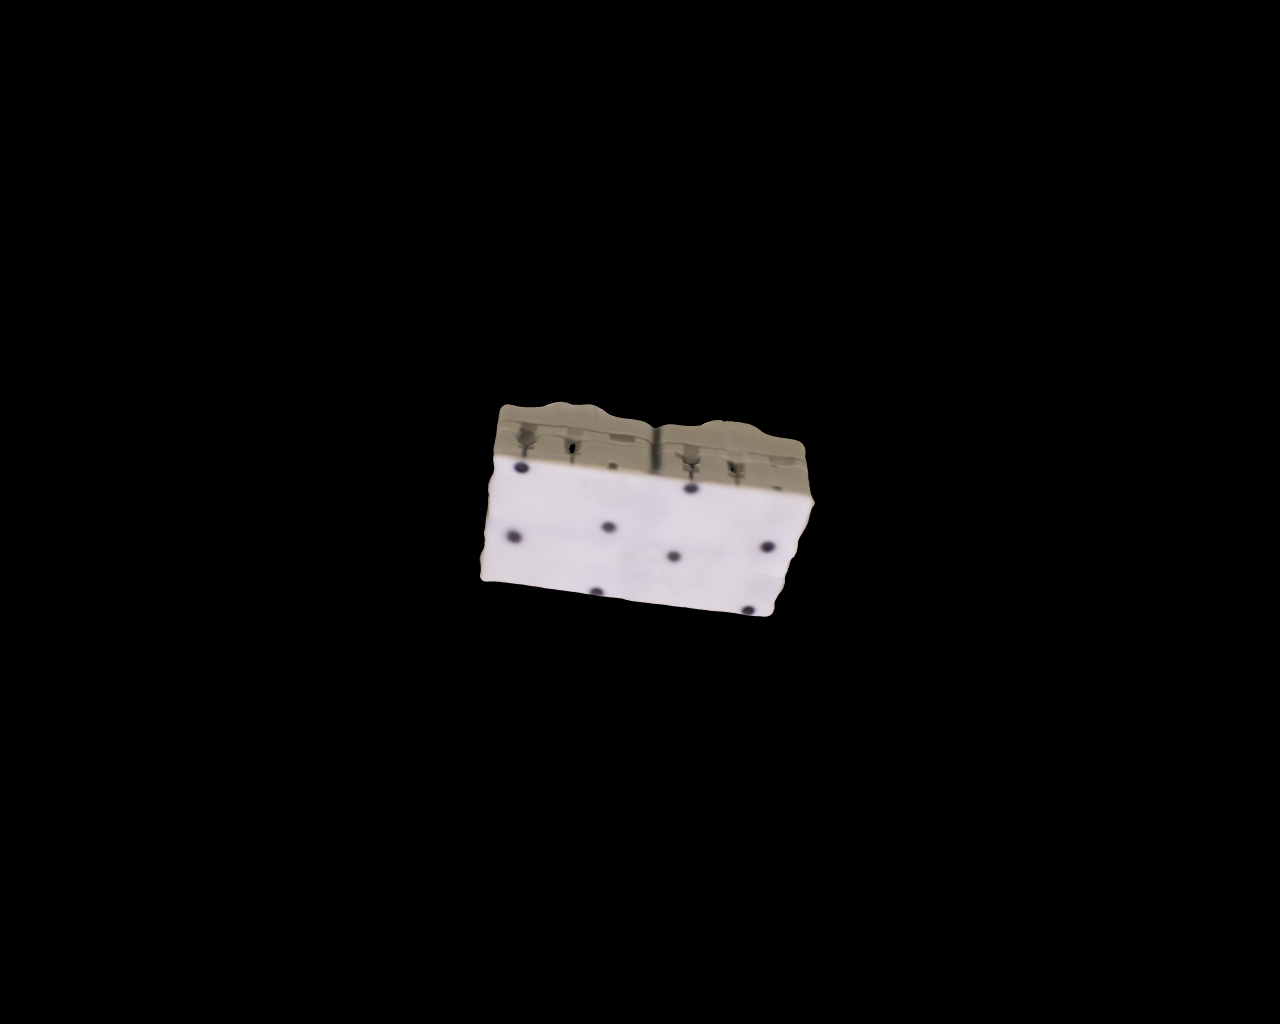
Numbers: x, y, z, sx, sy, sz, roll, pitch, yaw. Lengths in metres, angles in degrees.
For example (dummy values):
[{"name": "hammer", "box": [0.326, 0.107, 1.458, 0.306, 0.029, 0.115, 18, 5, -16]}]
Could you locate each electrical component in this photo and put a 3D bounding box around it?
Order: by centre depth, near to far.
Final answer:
[{"name": "electrical component", "box": [0.001, -0.003, 0.650, 0.186, 0.105, 0.060, 7, 40, -6]}]
